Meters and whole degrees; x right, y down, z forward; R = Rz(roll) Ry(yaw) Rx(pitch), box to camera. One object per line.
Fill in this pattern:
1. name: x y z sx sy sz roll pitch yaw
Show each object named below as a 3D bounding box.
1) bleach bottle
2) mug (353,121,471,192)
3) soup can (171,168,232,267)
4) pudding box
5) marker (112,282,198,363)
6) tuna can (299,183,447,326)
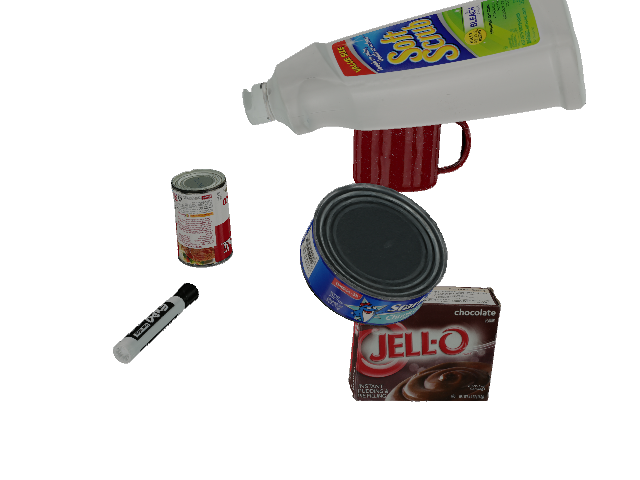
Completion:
1. bleach bottle: 0.064 -0.122 0.804 0.251 0.102 0.068 -11 -44 11
2. mug: 0.085 -0.093 1.017 0.117 0.081 0.093 2 15 4
3. soup can: -0.144 -0.028 1.293 0.068 0.102 0.068 -2 27 1
4. pudding box: 0.082 0.082 0.855 0.113 0.090 0.039 0 27 -6
5. marker: -0.144 0.071 0.957 0.020 0.020 0.121 0 25 27
6. tuna can: 0.031 0.009 0.647 0.086 0.086 0.034 0 -36 -23
